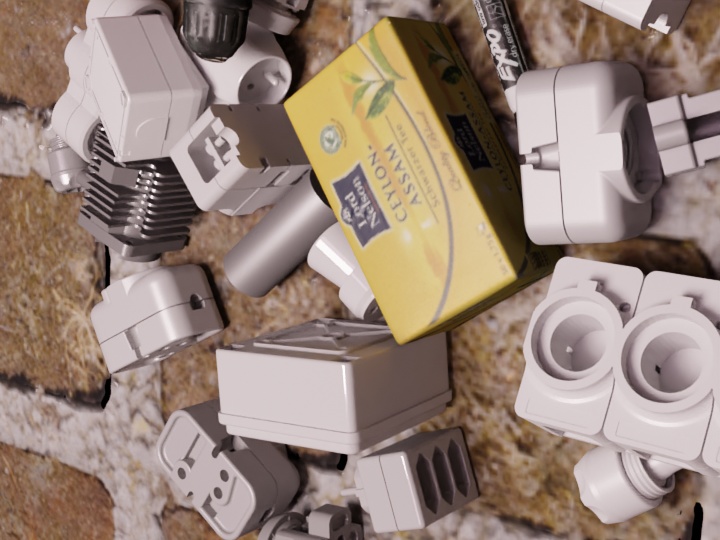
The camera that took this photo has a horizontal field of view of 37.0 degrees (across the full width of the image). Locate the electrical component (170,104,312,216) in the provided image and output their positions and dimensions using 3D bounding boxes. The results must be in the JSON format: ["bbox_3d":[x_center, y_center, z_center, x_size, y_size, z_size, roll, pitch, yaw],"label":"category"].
[{"bbox_3d":[-0.073,-0.072,0.709,0.056,0.089,0.050,-40,73,34],"label":"electrical component"}]

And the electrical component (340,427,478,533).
[{"bbox_3d":[0.022,0.135,0.683,0.077,0.066,0.047,-17,87,38],"label":"electrical component"}]

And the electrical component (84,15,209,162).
[{"bbox_3d":[-0.148,-0.130,0.736,0.096,0.061,0.061,63,148,30],"label":"electrical component"}]

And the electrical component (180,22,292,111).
[{"bbox_3d":[-0.089,-0.130,0.739,0.077,0.044,0.079,46,134,34],"label":"electrical component"}]

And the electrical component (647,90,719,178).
[{"bbox_3d":[0.177,-0.072,0.539,0.055,0.066,0.048,-14,89,18],"label":"electrical component"}]

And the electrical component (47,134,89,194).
[{"bbox_3d":[-0.234,-0.094,0.862,0.035,0.035,0.061,-15,85,38],"label":"electrical component"}]

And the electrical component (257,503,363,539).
[{"bbox_3d":[-0.036,0.199,0.743,0.057,0.058,0.078,3,99,34],"label":"electrical component"}]

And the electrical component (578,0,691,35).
[{"bbox_3d":[0.148,-0.174,0.550,0.056,0.050,0.089,35,116,28],"label":"electrical component"}]

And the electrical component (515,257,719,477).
[{"bbox_3d":[0.164,0.052,0.545,0.150,0.062,0.089,11,77,36],"label":"electrical component"}]

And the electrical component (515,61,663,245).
[{"bbox_3d":[0.125,-0.063,0.582,0.059,0.054,0.095,-1,96,37],"label":"electrical component"}]

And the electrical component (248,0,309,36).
[{"bbox_3d":[-0.056,-0.188,0.706,0.066,0.048,0.055,34,108,28],"label":"electrical component"}]

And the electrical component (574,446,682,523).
[{"bbox_3d":[0.154,0.111,0.594,0.062,0.043,0.043,-36,75,34],"label":"electrical component"}]

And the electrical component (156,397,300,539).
[{"bbox_3d":[-0.092,0.139,0.774,0.095,0.059,0.053,44,120,24],"label":"electrical component"}]

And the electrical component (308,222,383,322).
[{"bbox_3d":[0.000,0.000,0.692,0.055,0.045,0.045,47,121,21],"label":"electrical component"}]

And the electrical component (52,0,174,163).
[{"bbox_3d":[-0.197,-0.157,0.813,0.074,0.052,0.138,40,118,26],"label":"electrical component"}]

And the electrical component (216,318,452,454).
[{"bbox_3d":[-0.016,0.068,0.673,0.109,0.109,0.056,2,100,37],"label":"electrical component"}]

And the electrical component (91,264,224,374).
[{"bbox_3d":[-0.155,0.034,0.809,0.095,0.054,0.059,-26,81,37],"label":"electrical component"}]
